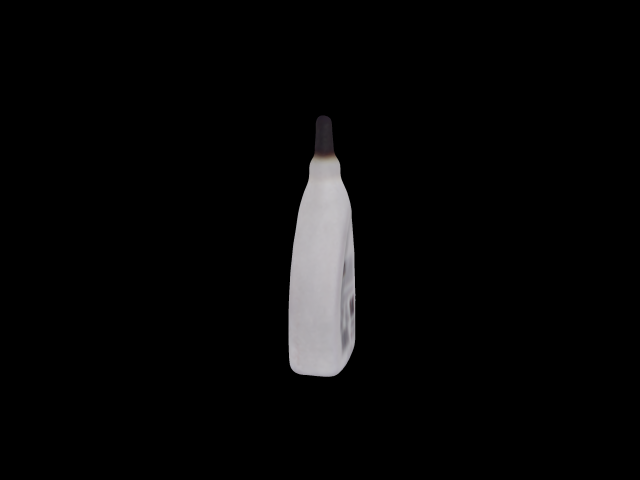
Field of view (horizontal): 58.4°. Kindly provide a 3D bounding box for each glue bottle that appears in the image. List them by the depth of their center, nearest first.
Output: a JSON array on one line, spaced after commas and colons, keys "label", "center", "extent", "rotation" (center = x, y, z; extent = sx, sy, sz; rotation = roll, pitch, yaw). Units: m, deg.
[{"label": "glue bottle", "center": [0.004, 0.001, 0.400], "extent": [0.037, 0.173, 0.078], "rotation": [2, 7, 14]}]
